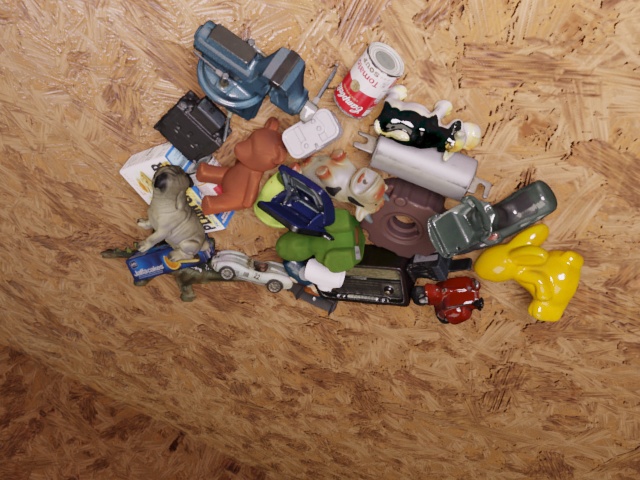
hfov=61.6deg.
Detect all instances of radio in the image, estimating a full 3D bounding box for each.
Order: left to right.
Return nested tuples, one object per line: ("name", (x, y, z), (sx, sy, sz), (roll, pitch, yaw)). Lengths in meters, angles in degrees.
("radio", (0.092, 0.076, 1.192), (0.230, 0.073, 0.130), (4, 135, 27))

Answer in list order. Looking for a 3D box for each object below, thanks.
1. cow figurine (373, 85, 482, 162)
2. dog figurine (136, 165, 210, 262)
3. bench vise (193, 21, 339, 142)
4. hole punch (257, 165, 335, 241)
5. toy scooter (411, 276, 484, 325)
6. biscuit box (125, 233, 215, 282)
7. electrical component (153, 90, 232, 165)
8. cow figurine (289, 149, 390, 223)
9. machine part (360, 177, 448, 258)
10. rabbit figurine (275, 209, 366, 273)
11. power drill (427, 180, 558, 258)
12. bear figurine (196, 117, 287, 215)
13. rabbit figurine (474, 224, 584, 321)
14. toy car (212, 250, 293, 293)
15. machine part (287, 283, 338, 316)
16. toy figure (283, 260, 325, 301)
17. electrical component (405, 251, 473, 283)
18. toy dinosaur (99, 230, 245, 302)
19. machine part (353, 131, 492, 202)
("cow figurine", (0.171, -0.174, 0.844), (0.167, 0.098, 0.068), (21, 135, 5))
("dog figurine", (-0.285, -0.058, 1.126), (0.172, 0.121, 0.190), (9, 132, -39))
("bench vise", (-0.111, -0.253, 0.894), (0.223, 0.129, 0.240), (22, 164, -12))
("hole punch", (-0.032, -0.067, 0.966), (0.142, 0.092, 0.115), (31, -172, 26))
("toy scooter", (0.287, 0.122, 1.121), (0.135, 0.075, 0.183), (-22, 146, 32))
("biscuit box", (-0.357, 0.040, 1.278), (0.203, 0.059, 0.062), (-16, 107, 16))
("electrical component", (-0.242, -0.220, 1.042), (0.114, 0.058, 0.134), (41, 140, -23))
("cow figurine", (0.041, -0.100, 0.971), (0.195, 0.085, 0.127), (18, 156, 51))
("machine part", (0.164, -0.037, 1.039), (0.179, 0.056, 0.179), (15, 142, 12))
("rabbit figurine", (-0.002, -0.003, 1.086), (0.170, 0.159, 0.121), (-5, 97, 18))
("power drill", (0.269, -0.019, 0.908), (0.207, 0.086, 0.232), (0, 155, -45))
("bear figurine", (-0.146, -0.138, 1.013), (0.132, 0.120, 0.195), (-1, 151, -27))
("rabbit figurine", (0.373, 0.055, 0.976), (0.173, 0.122, 0.162), (15, 141, 7))
("toy car", (-0.160, 0.072, 1.287), (0.202, 0.073, 0.056), (17, 114, -10))
("machine part", (-0.019, 0.138, 1.355), (0.139, 0.039, 0.084), (30, 136, -5))
("toy figure", (-0.026, 0.093, 1.281), (0.064, 0.058, 0.154), (-37, 115, 14))
("electrical component", (0.239, 0.044, 1.078), (0.119, 0.075, 0.047), (-6, 133, 39))
("toy dinosaur", (-0.342, 0.064, 1.391), (0.472, 0.105, 0.198), (10, 137, 1))
("machine part", (0.174, -0.131, 0.908), (0.243, 0.079, 0.079), (21, 142, 4))
